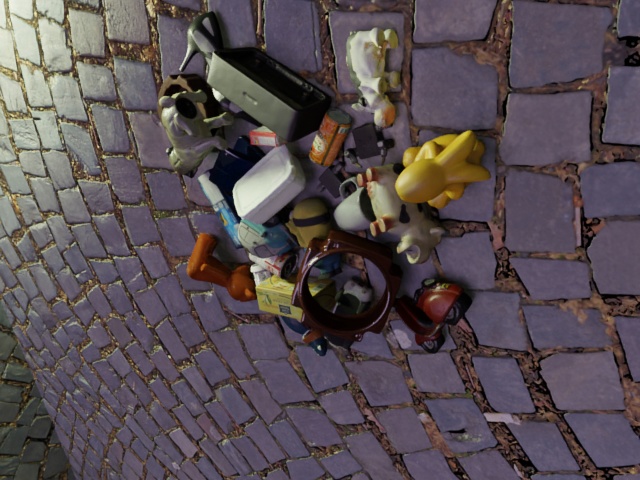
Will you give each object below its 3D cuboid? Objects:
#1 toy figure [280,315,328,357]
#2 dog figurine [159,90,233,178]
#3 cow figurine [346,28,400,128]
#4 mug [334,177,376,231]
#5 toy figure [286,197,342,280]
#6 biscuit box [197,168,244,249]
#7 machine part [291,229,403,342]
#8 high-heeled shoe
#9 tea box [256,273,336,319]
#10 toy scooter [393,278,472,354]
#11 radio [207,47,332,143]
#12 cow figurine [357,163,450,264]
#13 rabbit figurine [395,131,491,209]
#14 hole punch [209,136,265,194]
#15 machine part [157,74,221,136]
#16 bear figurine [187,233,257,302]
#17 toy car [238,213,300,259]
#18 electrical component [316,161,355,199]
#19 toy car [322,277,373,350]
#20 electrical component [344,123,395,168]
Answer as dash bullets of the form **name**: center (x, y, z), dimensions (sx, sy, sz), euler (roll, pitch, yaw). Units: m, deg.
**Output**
- **toy figure**: center (-0.033, 0.218, 1.316), dimensions (0.058, 0.064, 0.154), euler (-45, 86, 5)
- **dog figurine**: center (-0.304, -0.222, 1.162), dimensions (0.191, 0.121, 0.172), euler (-26, 126, 39)
- **cow figurine**: center (0.087, -0.285, 0.955), dimensions (0.098, 0.068, 0.167), euler (13, 116, 40)
- **mug**: center (0.071, -0.066, 1.074), dimensions (0.107, 0.081, 0.109), euler (-25, 101, 52)
- **toy figure**: center (0.000, -0.005, 1.161), dimensions (0.089, 0.082, 0.180), euler (-21, 94, 31)
- **biscuit box**: center (-0.214, -0.080, 1.301), dimensions (0.059, 0.063, 0.202), euler (-25, 96, 42)
- **machine part**: center (0.053, 0.093, 1.096), dimensions (0.201, 0.087, 0.200), euler (19, 107, -2)
- **high-heeled shoe**: center (-0.188, -0.363, 1.152), dimensions (0.249, 0.086, 0.145), euler (37, 101, -5)
- **tea box**: center (-0.055, 0.131, 1.261), dimensions (0.170, 0.098, 0.068), euler (7, 115, 38)
- **toy scooter**: center (0.212, 0.137, 1.073), dimensions (0.135, 0.075, 0.183), euler (39, 135, 18)
- **radio**: center (-0.097, -0.291, 1.053), dimensions (0.230, 0.131, 0.073), euler (39, 130, 16)
- **cow figurine**: center (0.158, -0.049, 0.996), dimensions (0.085, 0.127, 0.195), euler (141, 113, -74)
- **rabbit figurine**: center (0.200, -0.107, 0.888), dimensions (0.162, 0.173, 0.121), euler (-15, 98, 46)
- **hole punch**: center (-0.179, -0.158, 1.219), dimensions (0.116, 0.092, 0.142), euler (41, 127, 9)
- **machine part**: center (-0.307, -0.302, 1.265), dimensions (0.180, 0.056, 0.179), euler (19, 123, 31)
- **bear figurine**: center (-0.236, 0.077, 1.379), dimensions (0.196, 0.120, 0.132), euler (20, 83, -1)
- **toy car**: center (-0.132, -0.014, 1.216), dimensions (0.162, 0.103, 0.109), euler (31, 166, 33)
- **electrical component**: center (0.031, -0.119, 1.116), dimensions (0.063, 0.021, 0.094), euler (51, 133, 5)
- **toy car**: center (0.062, 0.173, 1.221), dimensions (0.074, 0.056, 0.201), euler (29, 129, 15)
- **electrical component**: center (0.094, -0.180, 1.019), dimensions (0.102, 0.045, 0.078), euler (0, 113, 38)
